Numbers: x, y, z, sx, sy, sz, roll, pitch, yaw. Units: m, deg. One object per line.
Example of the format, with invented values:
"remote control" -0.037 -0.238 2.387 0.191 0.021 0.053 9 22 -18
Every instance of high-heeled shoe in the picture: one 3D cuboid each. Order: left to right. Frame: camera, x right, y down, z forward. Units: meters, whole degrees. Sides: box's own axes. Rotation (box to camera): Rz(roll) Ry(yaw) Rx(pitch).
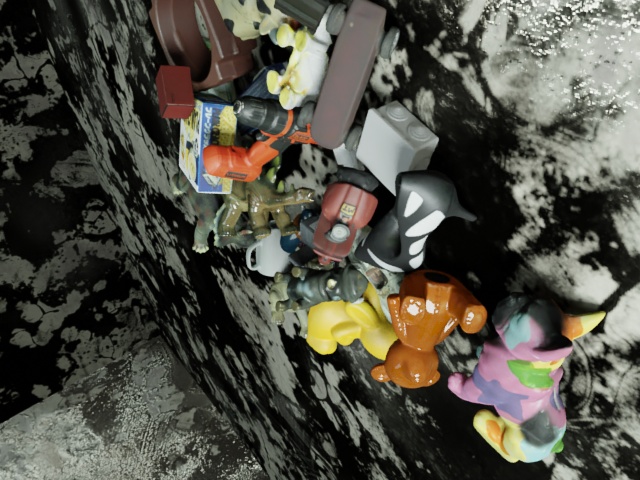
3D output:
"high-heeled shoe" 0.088 -0.020 0.710 0.249 0.145 0.086 -27 54 48

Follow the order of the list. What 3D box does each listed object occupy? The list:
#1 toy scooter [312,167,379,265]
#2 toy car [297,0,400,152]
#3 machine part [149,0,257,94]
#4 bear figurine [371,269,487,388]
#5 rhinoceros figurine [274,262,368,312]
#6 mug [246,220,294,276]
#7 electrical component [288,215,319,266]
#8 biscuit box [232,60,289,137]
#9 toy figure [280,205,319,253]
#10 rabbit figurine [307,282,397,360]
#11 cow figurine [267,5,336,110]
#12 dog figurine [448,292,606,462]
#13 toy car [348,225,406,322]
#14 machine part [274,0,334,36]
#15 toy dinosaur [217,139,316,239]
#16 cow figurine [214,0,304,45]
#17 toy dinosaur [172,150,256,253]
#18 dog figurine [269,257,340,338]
"toy scooter" 0.030 -0.028 0.793 0.075 0.135 0.184 22 175 -2
"toy car" 0.035 -0.208 0.693 0.089 0.053 0.202 28 129 10
"machine part" -0.207 -0.373 0.948 0.201 0.087 0.201 3 120 53
"bear figurine" 0.143 0.145 0.763 0.132 0.120 0.195 -90 12 -71
"rhinoceros figurine" 0.000 0.080 0.886 0.190 0.112 0.073 -16 73 55
"mug" -0.109 0.015 1.155 0.081 0.109 0.107 39 135 51
"electrical component" -0.002 -0.003 0.926 0.075 0.119 0.047 44 149 35
"biscuit box" -0.094 -0.240 0.923 0.203 0.059 0.062 -12 106 62
"toy figure" -0.033 -0.021 1.033 0.064 0.058 0.154 51 148 1
"rabbit figurine" 0.074 0.144 0.975 0.173 0.122 0.162 30 133 24
"cow figurine" -0.006 -0.264 0.730 0.068 0.098 0.167 47 131 35
"dog figurine" 0.261 0.162 0.643 0.191 0.108 0.219 54 150 15
"toy car" 0.110 0.066 0.865 0.201 0.056 0.073 58 153 7
"machine part" -0.001 -0.322 0.632 0.084 0.039 0.138 42 117 17
"toy dinosaur" -0.147 -0.105 1.067 0.472 0.105 0.198 5 98 55
"cow figurine" -0.085 -0.342 0.783 0.195 0.085 0.127 9 125 61
"toy dinosaur" -0.276 -0.115 1.312 0.405 0.131 0.192 58 141 17
"dog figurine" -0.042 0.078 1.093 0.173 0.121 0.190 19 129 25
